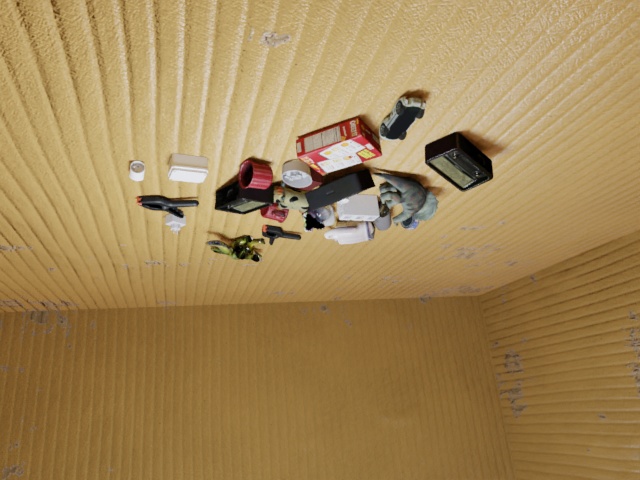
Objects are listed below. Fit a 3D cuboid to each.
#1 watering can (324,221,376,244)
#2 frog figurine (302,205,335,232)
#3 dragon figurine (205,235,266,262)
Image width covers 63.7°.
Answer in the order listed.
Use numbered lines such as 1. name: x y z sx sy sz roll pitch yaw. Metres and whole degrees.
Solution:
1. watering can: 0.138 -0.034 2.296 0.224 0.104 0.346 -8 175 7
2. frog figurine: 0.006 -0.104 2.075 0.135 0.123 0.162 -37 180 43
3. dragon figurine: -0.412 0.049 2.387 0.241 0.124 0.408 -12 161 44
